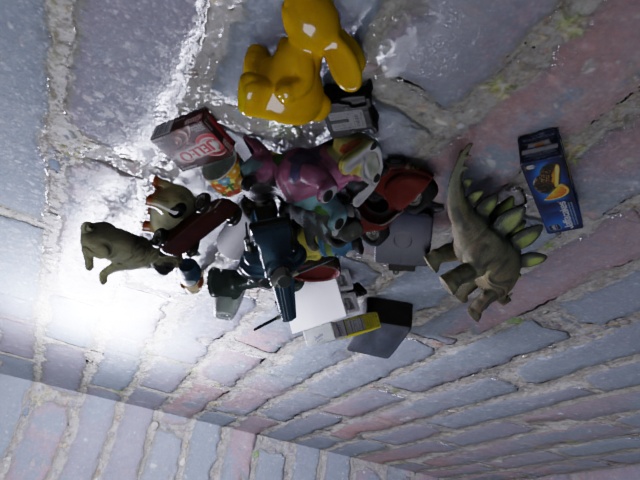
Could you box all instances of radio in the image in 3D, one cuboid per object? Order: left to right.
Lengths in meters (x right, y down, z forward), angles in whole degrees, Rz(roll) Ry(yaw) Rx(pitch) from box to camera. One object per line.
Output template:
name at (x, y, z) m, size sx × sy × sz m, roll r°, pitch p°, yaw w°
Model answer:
radio at (0.153, 0.236, 1.428) m, size 0.131 × 0.073 × 0.229 m, roll 12°, pitch 146°, yaw -3°

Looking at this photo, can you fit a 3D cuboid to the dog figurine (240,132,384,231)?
dog figurine at (-0.028, -0.124, 0.891) m, size 0.219 × 0.191 × 0.108 m, roll 32°, pitch 164°, yaw 32°

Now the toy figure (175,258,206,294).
toy figure at (-0.322, 0.096, 1.338) m, size 0.064 × 0.058 × 0.154 m, roll 27°, pitch 151°, yaw 11°

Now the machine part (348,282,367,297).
machine part at (0.057, 0.146, 1.321) m, size 0.084 × 0.039 × 0.139 m, roll -9°, pitch 158°, yaw -43°

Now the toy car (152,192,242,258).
toy car at (-0.232, -0.029, 1.011) m, size 0.089 × 0.053 × 0.202 m, roll 25°, pitch 133°, yaw -39°

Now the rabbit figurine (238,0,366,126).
rabbit figurine at (-0.020, -0.237, 0.696) m, size 0.162 × 0.122 × 0.173 m, roll 19°, pitch 128°, yaw -2°

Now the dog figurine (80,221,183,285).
dog figurine at (-0.420, 0.012, 1.210) m, size 0.191 × 0.121 × 0.172 m, roll -10°, pitch 149°, yaw 3°

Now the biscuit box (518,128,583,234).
biscuit box at (0.379, -0.089, 0.875) m, size 0.063 × 0.059 × 0.202 m, roll -12°, pitch 142°, yaw 29°

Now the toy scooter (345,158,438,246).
toy scooter at (0.106, -0.081, 0.937) m, size 0.135 × 0.075 × 0.184 m, roll 45°, pitch 124°, yaw -4°

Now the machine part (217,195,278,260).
machine part at (-0.150, -0.026, 1.085) m, size 0.079 × 0.079 × 0.243 m, roll 21°, pitch 147°, yaw -18°

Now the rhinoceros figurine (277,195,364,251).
rhinoceros figurine at (0.001, -0.045, 0.965) m, size 0.191 × 0.073 × 0.112 m, roll 34°, pitch 135°, yaw 39°

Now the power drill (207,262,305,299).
power drill at (-0.161, 0.082, 1.217) m, size 0.207 × 0.086 × 0.232 m, roll -18°, pitch 161°, yaw 34°

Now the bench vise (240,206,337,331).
bench vise at (-0.070, 0.055, 0.930) m, size 0.129 × 0.224 × 0.240 m, roll -19°, pitch 124°, yaw -18°

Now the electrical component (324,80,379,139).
electrical component at (0.026, -0.195, 0.808) m, size 0.119 × 0.048 × 0.074 m, roll -2°, pitch 145°, yaw 13°

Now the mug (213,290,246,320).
mug at (-0.234, 0.150, 1.352) m, size 0.081 × 0.107 × 0.109 m, roll 16°, pitch 145°, yaw -8°

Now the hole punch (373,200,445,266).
hole punch at (0.159, -0.013, 1.025) m, size 0.142 × 0.092 × 0.115 m, roll 6°, pitch 144°, yaw 11°

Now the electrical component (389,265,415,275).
electrical component at (0.182, 0.050, 1.175) m, size 0.063 × 0.021 × 0.093 m, roll 3°, pitch 147°, yaw 8°

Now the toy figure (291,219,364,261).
toy figure at (-0.002, -0.007, 1.079) m, size 0.180 × 0.082 × 0.089 m, roll 0°, pitch 136°, yaw 22°

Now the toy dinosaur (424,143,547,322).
toy dinosaur at (0.291, 0.012, 0.962) m, size 0.198 × 0.105 × 0.470 m, roll -39°, pitch 138°, yaw 7°

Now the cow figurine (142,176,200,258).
cow figurine at (-0.295, -0.036, 1.102) m, size 0.127 × 0.085 × 0.194 m, roll 16°, pitch 142°, yaw -10°
